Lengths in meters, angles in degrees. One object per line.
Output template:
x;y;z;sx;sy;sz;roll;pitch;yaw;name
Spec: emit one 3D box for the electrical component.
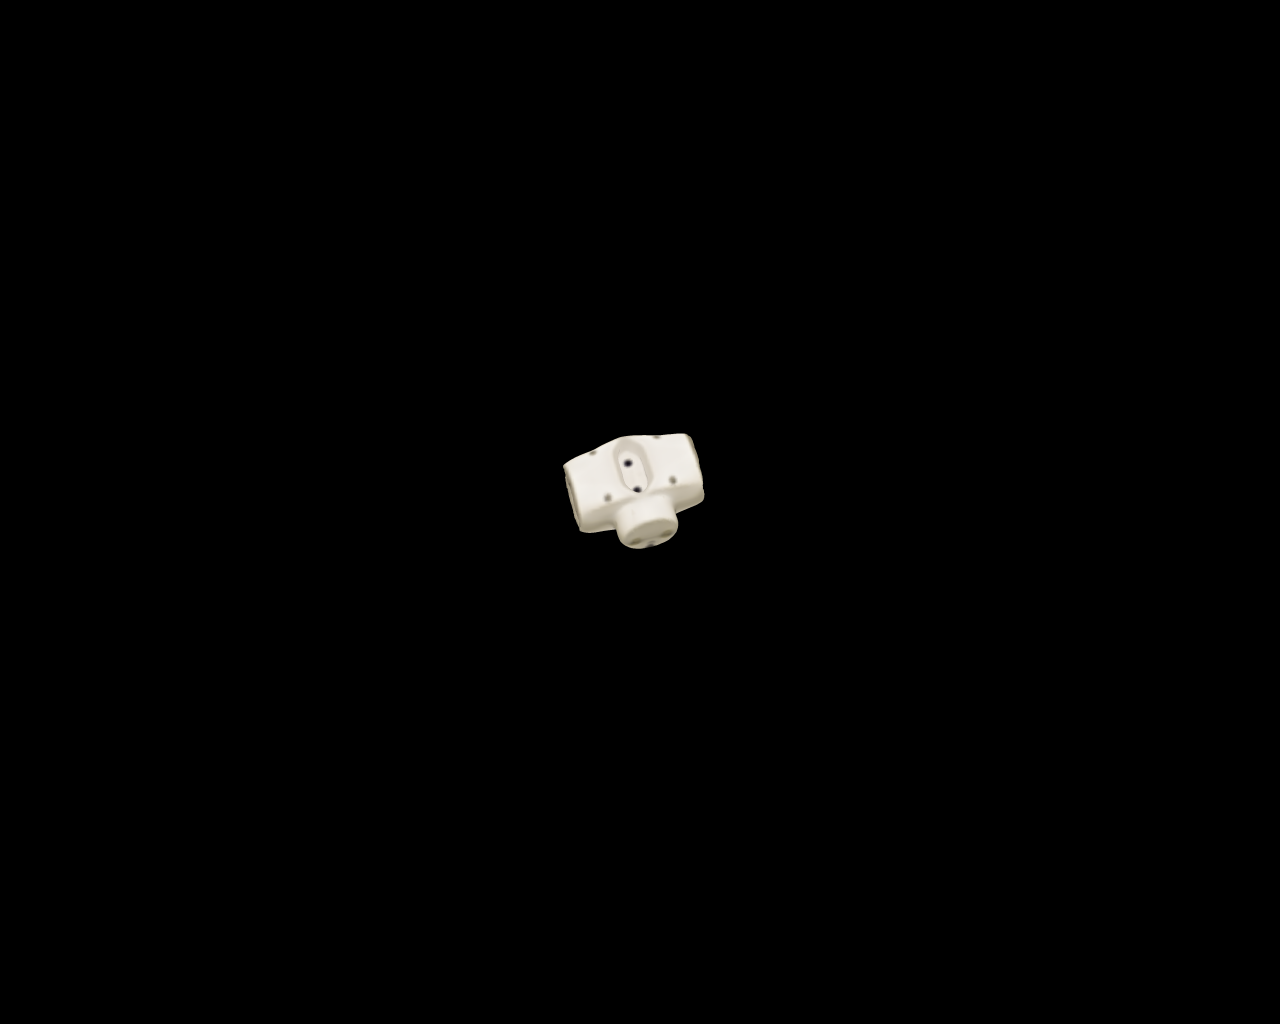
0.001;-0.003;0.650;0.077;0.079;0.043;-14;-26;-7;electrical component
